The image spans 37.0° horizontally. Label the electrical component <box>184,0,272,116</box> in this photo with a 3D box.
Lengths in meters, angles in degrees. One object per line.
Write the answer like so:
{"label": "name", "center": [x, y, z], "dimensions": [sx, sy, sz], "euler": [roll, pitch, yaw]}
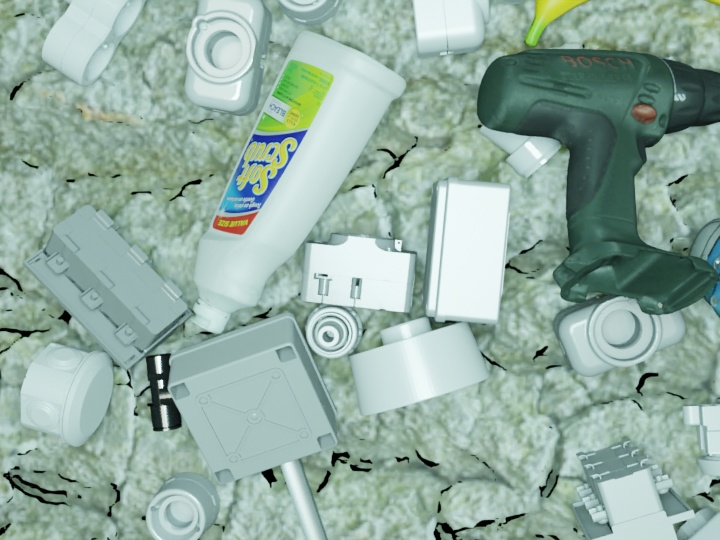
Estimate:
{"label": "electrical component", "center": [-0.108, -0.177, 0.876], "dimensions": [0.054, 0.059, 0.095], "euler": [11, 94, 3]}

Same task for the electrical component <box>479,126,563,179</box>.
{"label": "electrical component", "center": [0.130, -0.108, 0.870], "dimensions": [0.045, 0.045, 0.055], "euler": [-42, 90, 5]}

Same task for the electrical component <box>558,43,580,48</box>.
{"label": "electrical component", "center": [0.155, -0.161, 0.869], "dimensions": [0.046, 0.040, 0.040], "euler": [-4, 93, 9]}

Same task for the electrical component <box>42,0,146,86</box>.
{"label": "electrical component", "center": [-0.221, -0.229, 0.885], "dimensions": [0.074, 0.052, 0.138], "euler": [34, 95, 1]}

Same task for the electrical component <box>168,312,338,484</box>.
{"label": "electrical component", "center": [-0.085, 0.104, 0.872], "dimensions": [0.109, 0.056, 0.108], "euler": [-20, 117, 5]}

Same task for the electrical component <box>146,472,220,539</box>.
{"label": "electrical component", "center": [-0.150, 0.203, 0.905], "dimensions": [0.055, 0.047, 0.055], "euler": [0, 93, 4]}

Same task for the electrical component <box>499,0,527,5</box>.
{"label": "electrical component", "center": [0.124, -0.237, 0.855], "dimensions": [0.043, 0.062, 0.043], "euler": [0, 93, 4]}

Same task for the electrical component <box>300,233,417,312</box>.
{"label": "electrical component", "center": [0.000, 0.000, 0.882], "dimensions": [0.089, 0.050, 0.055], "euler": [6, 94, 3]}

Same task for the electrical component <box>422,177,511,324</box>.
{"label": "electrical component", "center": [0.083, -0.016, 0.847], "dimensions": [0.056, 0.108, 0.108], "euler": [5, 93, 1]}

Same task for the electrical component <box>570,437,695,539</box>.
{"label": "electrical component", "center": [0.206, 0.175, 0.841], "dimensions": [0.079, 0.121, 0.063], "euler": [-18, 89, 5]}

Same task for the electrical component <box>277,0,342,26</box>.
{"label": "electrical component", "center": [-0.043, -0.230, 0.875], "dimensions": [0.055, 0.047, 0.055], "euler": [0, 93, 4]}

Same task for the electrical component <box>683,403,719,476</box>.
{"label": "electrical component", "center": [0.297, 0.137, 0.872], "dimensions": [0.066, 0.048, 0.055], "euler": [-3, 85, 4]}

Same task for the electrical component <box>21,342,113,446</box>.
{"label": "electrical component", "center": [-0.241, 0.102, 0.891], "dimensions": [0.051, 0.080, 0.080], "euler": [15, 94, 8]}

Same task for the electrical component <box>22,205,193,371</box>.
{"label": "electrical component", "center": [-0.203, 0.011, 0.884], "dimensions": [0.121, 0.063, 0.079], "euler": [46, 53, 1]}

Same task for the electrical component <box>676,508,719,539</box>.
{"label": "electrical component", "center": [0.282, 0.218, 0.867], "dimensions": [0.047, 0.083, 0.075], "euler": [-44, 51, 5]}

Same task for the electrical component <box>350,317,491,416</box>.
{"label": "electrical component", "center": [0.044, 0.071, 0.857], "dimensions": [0.108, 0.108, 0.060], "euler": [-17, 86, 5]}

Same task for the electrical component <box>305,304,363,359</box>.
{"label": "electrical component", "center": [-0.023, 0.051, 0.880], "dimensions": [0.048, 0.062, 0.048], "euler": [0, 92, 3]}

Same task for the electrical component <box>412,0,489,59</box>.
{"label": "electrical component", "center": [0.071, -0.223, 0.864], "dimensions": [0.059, 0.054, 0.095], "euler": [-6, 93, 4]}

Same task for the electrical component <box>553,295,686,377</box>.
{"label": "electrical component", "center": [0.208, 0.046, 0.865], "dimensions": [0.095, 0.059, 0.053], "euler": [-22, 91, 5]}
